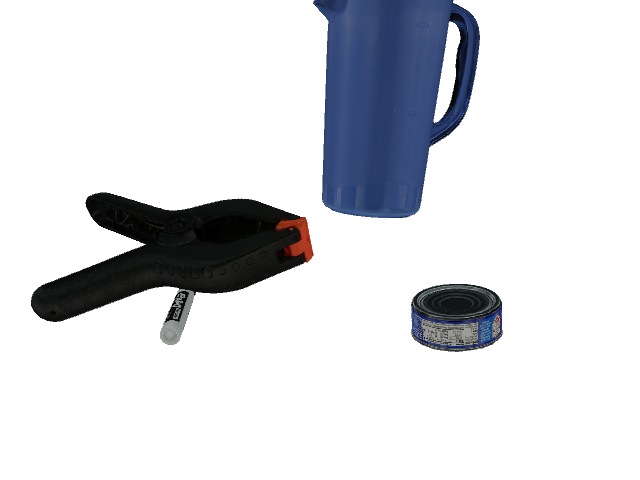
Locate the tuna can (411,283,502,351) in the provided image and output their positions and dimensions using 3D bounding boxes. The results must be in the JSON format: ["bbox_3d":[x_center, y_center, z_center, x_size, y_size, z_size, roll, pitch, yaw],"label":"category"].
[{"bbox_3d":[0.128,0.071,1.003,0.086,0.034,0.086,-3,20,1],"label":"tuna can"}]

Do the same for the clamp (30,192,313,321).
[{"bbox_3d":[-0.094,0.010,0.664,0.172,0.039,0.120,0,42,21],"label":"clamp"}]

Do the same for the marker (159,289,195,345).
[{"bbox_3d":[-0.133,0.064,1.019,0.020,0.020,0.121,0,22,3],"label":"marker"}]

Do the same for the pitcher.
[{"bbox_3d":[0.075,-0.150,1.149,0.149,0.243,0.144,9,10,25],"label":"pitcher"}]
